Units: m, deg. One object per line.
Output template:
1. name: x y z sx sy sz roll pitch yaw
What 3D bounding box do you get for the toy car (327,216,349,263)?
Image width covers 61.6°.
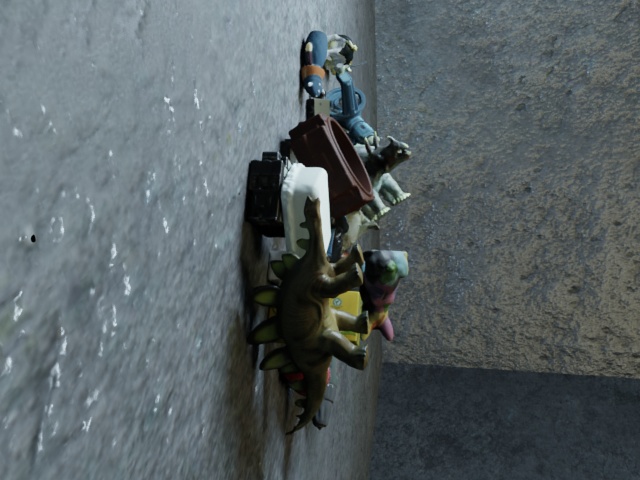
1. toy car: -0.002 -0.004 1.194 0.109 0.103 0.161 19 81 -66

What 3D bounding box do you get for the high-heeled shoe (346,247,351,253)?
1. high-heeled shoe: 0.062 -0.083 1.516 0.145 0.086 0.248 139 -65 -78

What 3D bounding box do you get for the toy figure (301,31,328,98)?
1. toy figure: -0.012 -0.396 1.227 0.058 0.064 0.154 -8 -107 63

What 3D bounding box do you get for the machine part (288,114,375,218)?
1. machine part: 0.030 -0.153 1.107 0.201 0.087 0.201 63 15 2

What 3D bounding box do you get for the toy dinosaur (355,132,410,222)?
1. toy dinosaur: 0.124 -0.149 1.385 0.192 0.131 0.405 55 -8 0

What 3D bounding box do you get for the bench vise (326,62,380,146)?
1. bench vise: 0.077 -0.348 1.416 0.240 0.129 0.224 76 -8 -54

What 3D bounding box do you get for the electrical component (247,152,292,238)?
1. electrical component: -0.080 -0.080 0.917 0.114 0.058 0.134 63 31 -72

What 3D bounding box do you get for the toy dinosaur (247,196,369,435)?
1. toy dinosaur: -0.016 0.151 0.903 0.105 0.199 0.470 -66 154 -66

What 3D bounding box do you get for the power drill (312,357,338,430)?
1. power drill: 0.002 0.326 1.249 0.207 0.086 0.232 80 12 -66

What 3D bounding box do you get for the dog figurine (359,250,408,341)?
1. dog figurine: 0.146 0.137 1.305 0.191 0.108 0.219 162 -71 -74

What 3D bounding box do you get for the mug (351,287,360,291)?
1. mug: 0.036 0.100 1.313 0.081 0.107 0.109 17 79 -32

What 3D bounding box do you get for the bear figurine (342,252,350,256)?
1. bear figurine: 0.084 0.077 1.475 0.196 0.132 0.120 -120 -157 -62

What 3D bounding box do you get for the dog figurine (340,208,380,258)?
1. dog figurine: 0.041 -0.011 1.417 0.121 0.190 0.172 45 1 -8

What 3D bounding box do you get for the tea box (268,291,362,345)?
1. tea box: -0.008 0.148 1.014 0.068 0.170 0.098 65 27 -66

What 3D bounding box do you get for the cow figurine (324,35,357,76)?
1. cow figurine: 0.058 -0.505 1.471 0.167 0.098 0.068 16 69 -79

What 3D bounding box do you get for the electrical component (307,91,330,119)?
1. electrical component: -0.007 -0.313 1.310 0.078 0.045 0.102 -22 113 -47

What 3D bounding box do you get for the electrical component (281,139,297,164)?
1. electrical component: -0.064 -0.171 1.081 0.094 0.021 0.063 -33 123 -75
